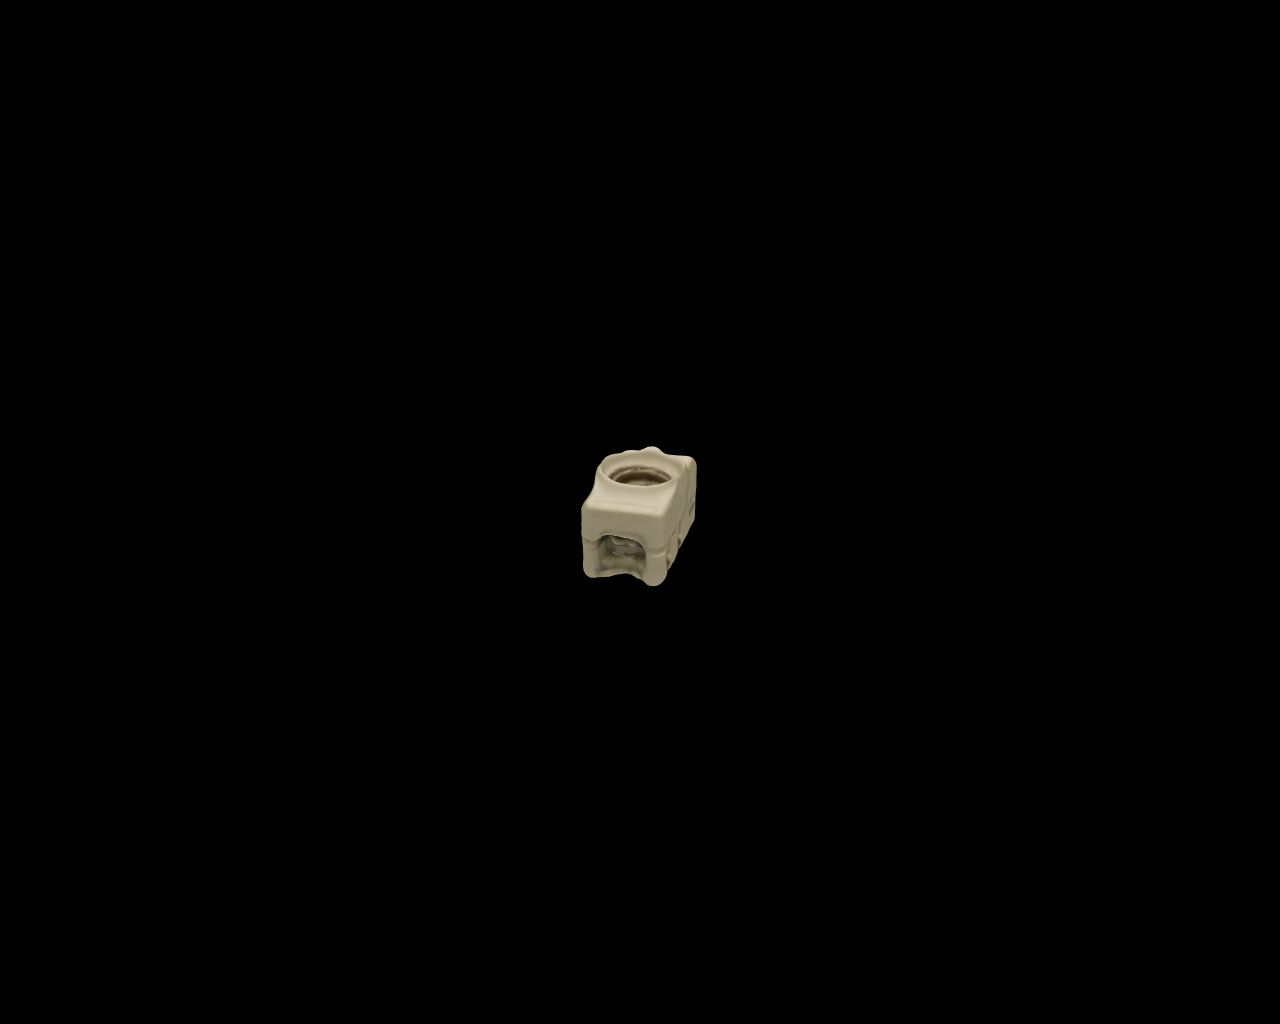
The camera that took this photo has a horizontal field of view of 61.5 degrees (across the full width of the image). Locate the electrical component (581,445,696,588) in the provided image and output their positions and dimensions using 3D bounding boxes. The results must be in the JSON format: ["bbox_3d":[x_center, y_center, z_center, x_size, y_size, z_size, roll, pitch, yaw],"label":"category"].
[{"bbox_3d":[0.001,-0.003,0.650,0.050,0.055,0.090,7,27,14],"label":"electrical component"}]
